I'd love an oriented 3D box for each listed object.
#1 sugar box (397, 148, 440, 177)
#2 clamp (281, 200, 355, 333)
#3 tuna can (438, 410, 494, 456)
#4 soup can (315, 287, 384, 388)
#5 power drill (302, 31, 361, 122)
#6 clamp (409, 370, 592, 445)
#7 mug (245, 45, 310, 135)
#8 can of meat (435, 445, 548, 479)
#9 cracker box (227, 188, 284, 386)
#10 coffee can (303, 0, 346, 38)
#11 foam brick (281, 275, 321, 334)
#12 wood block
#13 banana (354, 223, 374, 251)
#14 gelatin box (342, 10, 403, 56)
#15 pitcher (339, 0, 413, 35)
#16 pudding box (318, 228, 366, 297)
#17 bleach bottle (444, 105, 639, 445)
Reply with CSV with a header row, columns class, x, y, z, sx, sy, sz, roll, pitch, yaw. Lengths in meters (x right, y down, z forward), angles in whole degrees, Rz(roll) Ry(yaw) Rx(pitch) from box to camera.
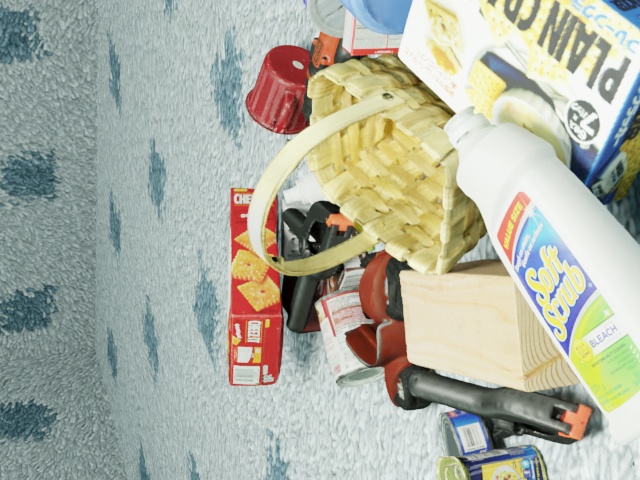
class,x,y,z,sx,sy,sz,roll,pitch,yaw
sugar box,0.096,-0.099,1.079,0.176,0.048,0.093,107,150,-49
clamp,-0.008,0.002,1.291,0.210,0.036,0.164,125,143,-58
tuna can,0.142,0.204,1.023,0.086,0.033,0.086,167,90,-84
soup can,0.039,0.116,1.263,0.069,0.068,0.102,121,138,-59
power drill,0.030,-0.154,1.226,0.185,0.057,0.188,107,150,-49
clamp,0.154,0.142,0.903,0.172,0.120,0.039,-21,51,65
mug,-0.043,-0.187,1.362,0.082,0.093,0.117,116,169,-47
can of meat,0.157,0.236,0.945,0.058,0.083,0.102,151,111,-69
cracker box,-0.087,0.062,1.417,0.164,0.072,0.213,96,173,-50
coffee can,0.016,-0.302,1.157,0.103,0.102,0.140,105,152,-44
foam brick,-0.015,0.081,1.425,0.078,0.053,0.051,-126,35,-54
wood block,0.153,0.066,0.899,0.206,0.090,0.090,180,84,-70
banana,0.025,-0.077,1.293,0.070,0.037,0.198,106,151,-45
gelatin box,0.064,-0.235,1.087,0.030,0.073,0.089,-126,35,-56
pitcher,0.023,-0.289,0.922,0.243,0.149,0.145,60,145,41
pudding box,0.024,0.033,1.323,0.114,0.039,0.090,112,148,-51
bleach bottle,0.170,0.014,0.743,0.251,0.068,0.103,53,148,14
